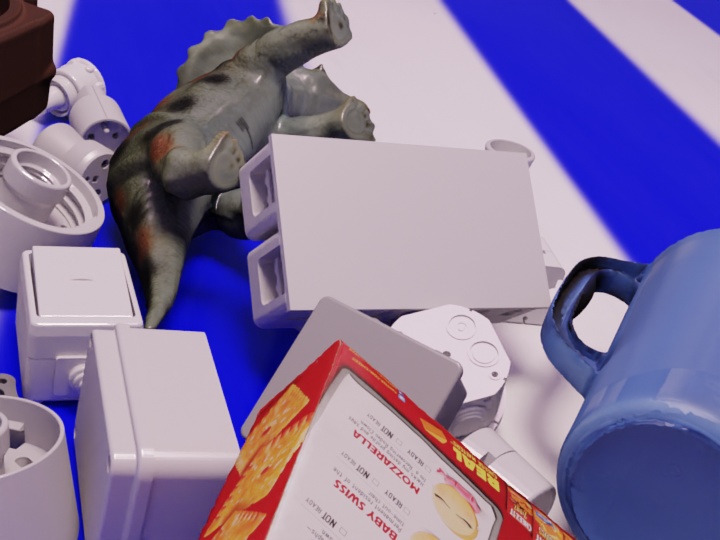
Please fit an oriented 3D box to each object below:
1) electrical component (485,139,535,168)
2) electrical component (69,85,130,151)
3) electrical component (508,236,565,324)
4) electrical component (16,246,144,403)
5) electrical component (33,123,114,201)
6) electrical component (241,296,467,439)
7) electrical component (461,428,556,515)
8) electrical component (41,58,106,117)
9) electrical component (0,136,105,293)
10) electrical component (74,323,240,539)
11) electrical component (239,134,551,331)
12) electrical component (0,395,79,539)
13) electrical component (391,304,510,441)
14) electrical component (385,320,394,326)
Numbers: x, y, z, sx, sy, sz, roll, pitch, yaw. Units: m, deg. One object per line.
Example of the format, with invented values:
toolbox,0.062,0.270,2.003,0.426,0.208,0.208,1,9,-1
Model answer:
electrical component,0.125,-0.081,0.947,0.045,0.055,0.045,11,29,-6
electrical component,-0.215,-0.120,0.880,0.043,0.043,0.081,-1,31,-25
electrical component,0.095,0.001,0.791,0.089,0.050,0.055,6,29,-14
electrical component,-0.160,0.031,0.613,0.062,0.061,0.096,1,31,-22
electrical component,-0.213,-0.079,0.806,0.055,0.045,0.045,30,32,26
electrical component,0.000,0.076,0.574,0.100,0.099,0.048,26,-14,22
electrical component,0.069,0.119,0.565,0.055,0.055,0.047,-18,45,-44
electrical component,-0.252,-0.151,0.920,0.048,0.048,0.062,25,37,20
electrical component,-0.215,-0.042,0.684,0.108,0.060,0.108,31,22,-14
electrical component,-0.102,0.086,0.523,0.057,0.078,0.113,5,30,-22
electrical component,0.022,-0.020,0.683,0.186,0.060,0.105,1,75,-29
electrical component,-0.183,0.101,0.501,0.099,0.064,0.099,3,19,-1
electrical component,0.049,0.064,0.637,0.080,0.051,0.080,2,51,-2
electrical component,0.000,0.000,0.757,0.077,0.044,0.079,21,30,14
